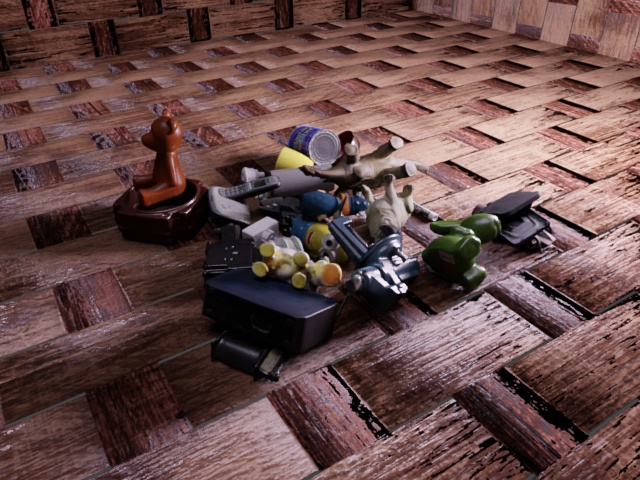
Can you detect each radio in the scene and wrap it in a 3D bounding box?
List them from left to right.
[{"bbox_3d":[-0.095,0.124,0.987,0.230,0.073,0.131,15,16,25],"label":"radio"}]

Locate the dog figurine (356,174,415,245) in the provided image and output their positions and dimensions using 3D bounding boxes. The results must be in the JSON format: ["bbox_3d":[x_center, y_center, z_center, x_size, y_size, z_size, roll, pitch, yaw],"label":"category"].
[{"bbox_3d":[0.169,-0.033,1.260,0.172,0.121,0.190,17,58,-40],"label":"dog figurine"}]

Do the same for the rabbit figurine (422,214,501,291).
[{"bbox_3d":[0.312,0.009,1.151,0.170,0.121,0.159,-39,26,-24],"label":"rabbit figurine"}]

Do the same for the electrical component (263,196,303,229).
[{"bbox_3d":[-0.074,-0.062,1.303,0.119,0.074,0.048,8,34,19],"label":"electrical component"}]

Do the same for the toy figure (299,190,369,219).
[{"bbox_3d":[0.032,-0.080,1.209,0.154,0.064,0.058,2,13,-13],"label":"toy figure"}]

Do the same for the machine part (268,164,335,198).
[{"bbox_3d":[-0.050,-0.158,1.440,0.243,0.079,0.079,-8,34,-10],"label":"machine part"}]

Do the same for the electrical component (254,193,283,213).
[{"bbox_3d":[-0.124,-0.089,1.367,0.078,0.045,0.102,-11,35,-13],"label":"electrical component"}]

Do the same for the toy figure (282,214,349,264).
[{"bbox_3d":[-0.002,-0.007,1.211,0.089,0.082,0.180,-29,40,-35],"label":"toy figure"}]

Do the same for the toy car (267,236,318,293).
[{"bbox_3d":[-0.060,0.055,1.128,0.073,0.056,0.202,-10,41,-14],"label":"toy car"}]

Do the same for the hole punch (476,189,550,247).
[{"bbox_3d":[0.437,-0.051,1.208,0.142,0.092,0.116,-33,16,-10],"label":"hole punch"}]

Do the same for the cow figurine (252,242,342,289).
[{"bbox_3d":[-0.038,0.054,1.034,0.167,0.068,0.098,15,1,6],"label":"cow figurine"}]

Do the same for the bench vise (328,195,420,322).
[{"bbox_3d":[0.090,0.034,1.085,0.223,0.128,0.241,-20,61,-39],"label":"bench vise"}]

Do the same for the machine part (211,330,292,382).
[{"bbox_3d":[-0.123,0.200,0.940,0.139,0.039,0.084,12,44,16],"label":"machine part"}]

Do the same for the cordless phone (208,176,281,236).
[{"bbox_3d":[-0.175,-0.092,1.299,0.184,0.088,0.147,-20,35,-3],"label":"cordless phone"}]

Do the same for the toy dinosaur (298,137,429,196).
[{"bbox_3d":[0.143,-0.179,1.367,0.471,0.105,0.198,-6,-11,-32],"label":"toy dinosaur"}]

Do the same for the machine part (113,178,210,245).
[{"bbox_3d":[-0.385,-0.079,1.324,0.202,0.087,0.201,6,35,13],"label":"machine part"}]

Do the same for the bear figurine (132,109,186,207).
[{"bbox_3d":[-0.375,-0.192,1.241,0.132,0.195,0.120,-16,40,-20],"label":"bear figurine"}]

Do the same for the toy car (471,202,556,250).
[{"bbox_3d":[0.456,-0.039,1.275,0.202,0.053,0.089,27,40,37],"label":"toy car"}]

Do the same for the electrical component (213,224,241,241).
[{"bbox_3d":[-0.202,-0.006,1.221,0.094,0.063,0.021,-6,-7,27],"label":"electrical component"}]

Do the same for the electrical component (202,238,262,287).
[{"bbox_3d":[-0.180,0.050,1.149,0.134,0.058,0.115,-4,36,-5],"label":"electrical component"}]
